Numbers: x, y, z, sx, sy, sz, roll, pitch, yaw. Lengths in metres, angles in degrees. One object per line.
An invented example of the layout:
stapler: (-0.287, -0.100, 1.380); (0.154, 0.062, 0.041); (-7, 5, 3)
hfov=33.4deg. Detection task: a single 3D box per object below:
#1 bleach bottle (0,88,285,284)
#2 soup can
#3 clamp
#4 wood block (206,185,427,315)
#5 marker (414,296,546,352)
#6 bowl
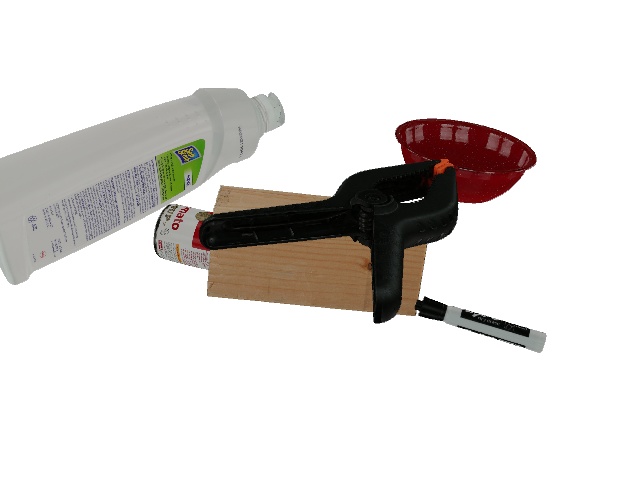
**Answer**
bleach bottle: (-0.144, -0.056, 0.847); (0.250, 0.068, 0.103); (-24, -29, -19)
soup can: (-0.135, -0.001, 1.247); (0.102, 0.068, 0.068); (13, 4, 18)
clamp: (0.027, -0.016, 0.774); (0.165, 0.036, 0.209); (19, 33, 27)
wood block: (-0.004, 0.010, 1.064); (0.206, 0.091, 0.090); (6, 21, -2)
marker: (0.145, 0.076, 0.972); (0.121, 0.020, 0.020); (17, 1, 5)
bowl: (0.159, -0.086, 1.211); (0.162, 0.055, 0.162); (8, 26, -4)
